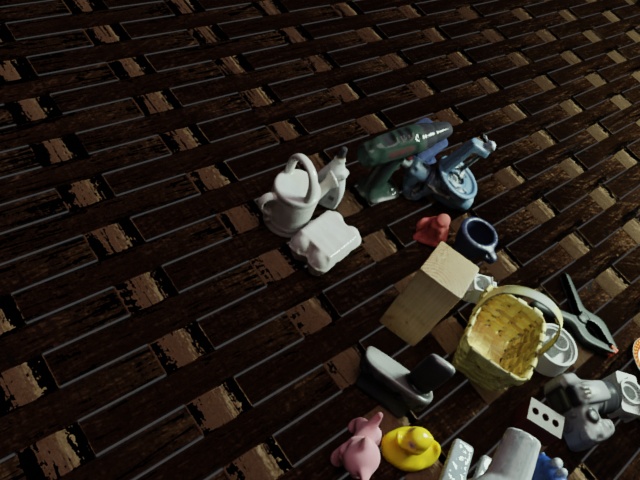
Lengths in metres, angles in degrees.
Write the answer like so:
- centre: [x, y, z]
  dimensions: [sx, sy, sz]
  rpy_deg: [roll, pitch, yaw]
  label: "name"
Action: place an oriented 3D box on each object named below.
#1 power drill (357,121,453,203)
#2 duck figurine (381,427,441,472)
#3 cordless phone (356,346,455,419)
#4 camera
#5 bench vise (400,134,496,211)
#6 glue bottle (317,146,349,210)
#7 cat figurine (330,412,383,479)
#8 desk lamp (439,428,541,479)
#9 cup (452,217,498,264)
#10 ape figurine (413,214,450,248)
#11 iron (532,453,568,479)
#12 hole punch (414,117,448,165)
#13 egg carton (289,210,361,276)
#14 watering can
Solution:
- centre: [0.174, -0.182, 1.311]
  dimensions: [0.230, 0.208, 0.075]
  rpy_deg: [-15, 62, -29]
  label: "power drill"
- centre: [0.167, 0.355, 0.996]
  dimensions: [0.105, 0.086, 0.077]
  rpy_deg: [13, 52, -11]
  label: "duck figurine"
- centre: [0.154, 0.227, 1.021]
  dimensions: [0.147, 0.185, 0.094]
  rpy_deg: [33, 51, 5]
  label: "cordless phone"
- centre: [0.547, 0.332, 1.146]
  dimensions: [0.137, 0.100, 0.143]
  rpy_deg: [-1, 56, -21]
  label: "camera"
- centre: [0.297, -0.160, 1.334]
  dimensions: [0.208, 0.219, 0.121]
  rpy_deg: [3, 55, -19]
  label: "bench vise"
- centre: [0.028, -0.141, 1.249]
  dimensions: [0.078, 0.173, 0.037]
  rpy_deg: [28, 51, 1]
  label: "glue bottle"
- centre: [0.072, 0.343, 0.949]
  dimensions: [0.067, 0.117, 0.128]
  rpy_deg: [32, 51, 5]
  label: "cat figurine"
- centre: [0.267, 0.399, 0.919]
  dimensions: [0.118, 0.213, 0.203]
  rpy_deg: [31, 51, 4]
  label: "desk lamp"
- centre: [0.350, 0.019, 1.304]
  dimensions: [0.092, 0.095, 0.117]
  rpy_deg: [-13, 61, -28]
  label: "cup"
- centre: [0.265, -0.028, 1.308]
  dimensions: [0.076, 0.092, 0.077]
  rpy_deg: [-18, 63, -30]
  label: "ape figurine"
- centre: [0.386, 0.460, 0.966]
  dimensions: [0.119, 0.141, 0.258]
  rpy_deg: [16, 51, -9]
  label: "iron"
- centre: [0.256, -0.245, 1.464]
  dimensions: [0.101, 0.091, 0.108]
  rpy_deg: [-22, 66, -32]
  label: "hole punch"
- centre: [0.011, 0.004, 1.204]
  dimensions: [0.107, 0.069, 0.151]
  rpy_deg: [42, 52, 12]
  label: "egg carton"
- centre: [-0.044, -0.102, 1.180]
  dimensions: [0.101, 0.194, 0.173]
  rpy_deg: [40, 52, 11]
  label: "watering can"
